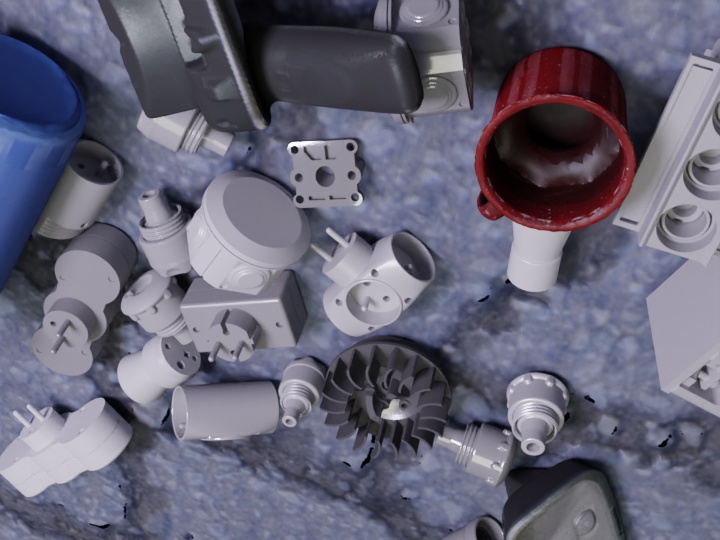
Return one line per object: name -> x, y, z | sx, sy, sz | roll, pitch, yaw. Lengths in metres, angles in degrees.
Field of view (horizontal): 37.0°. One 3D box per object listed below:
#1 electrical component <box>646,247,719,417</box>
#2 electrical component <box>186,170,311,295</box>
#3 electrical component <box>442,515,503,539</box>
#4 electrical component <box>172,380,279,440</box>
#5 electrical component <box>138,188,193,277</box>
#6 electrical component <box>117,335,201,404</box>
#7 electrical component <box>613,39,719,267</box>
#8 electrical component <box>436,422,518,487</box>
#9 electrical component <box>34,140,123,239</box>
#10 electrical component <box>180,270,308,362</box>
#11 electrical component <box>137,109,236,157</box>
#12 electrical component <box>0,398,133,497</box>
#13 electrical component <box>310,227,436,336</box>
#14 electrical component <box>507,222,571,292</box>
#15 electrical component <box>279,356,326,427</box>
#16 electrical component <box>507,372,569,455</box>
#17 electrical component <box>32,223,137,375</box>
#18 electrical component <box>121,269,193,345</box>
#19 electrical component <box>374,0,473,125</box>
electrical component -> 0.261, 0.016, 0.685 | 0.062, 0.089, 0.150 | 27, 129, -16
electrical component -> -0.080, -0.026, 0.753 | 0.080, 0.080, 0.051 | 33, 132, -11
electrical component -> 0.098, 0.239, 0.932 | 0.040, 0.040, 0.046 | 40, 132, -16
electrical component -> -0.116, 0.114, 0.881 | 0.077, 0.044, 0.079 | -1, 175, -26
electrical component -> -0.142, -0.030, 0.788 | 0.043, 0.043, 0.062 | -9, 122, 20
electrical component -> -0.163, 0.078, 0.874 | 0.055, 0.045, 0.045 | -32, 113, 31
electrical component -> 0.213, -0.072, 0.652 | 0.079, 0.063, 0.121 | 17, 129, 1
electrical component -> 0.092, 0.141, 0.857 | 0.062, 0.048, 0.048 | 21, 129, 7
electrical component -> -0.210, -0.052, 0.788 | 0.043, 0.043, 0.081 | 33, 127, -11
electrical component -> -0.092, 0.043, 0.809 | 0.083, 0.075, 0.047 | -4, 125, 17
electrical component -> -0.116, -0.099, 0.729 | 0.062, 0.043, 0.043 | 27, 128, -8
electrical component -> -0.273, 0.146, 0.948 | 0.138, 0.052, 0.073 | -25, 117, 30
electrical component -> 0.000, 0.000, 0.773 | 0.079, 0.044, 0.077 | 39, 126, -16
electrical component -> 0.121, -0.018, 0.732 | 0.044, 0.044, 0.065 | 10, 133, 7
electrical component -> -0.048, 0.098, 0.848 | 0.035, 0.061, 0.035 | 7, 128, 9
electrical component -> 0.133, 0.112, 0.812 | 0.048, 0.062, 0.048 | 7, 128, 9
electrical component -> -0.222, 0.035, 0.838 | 0.052, 0.073, 0.138 | 26, 128, -5
electrical component -> -0.151, 0.032, 0.837 | 0.048, 0.048, 0.062 | -20, 126, 27
electrical component -> 0.039, -0.129, 0.644 | 0.051, 0.080, 0.080 | -5, 125, 11
